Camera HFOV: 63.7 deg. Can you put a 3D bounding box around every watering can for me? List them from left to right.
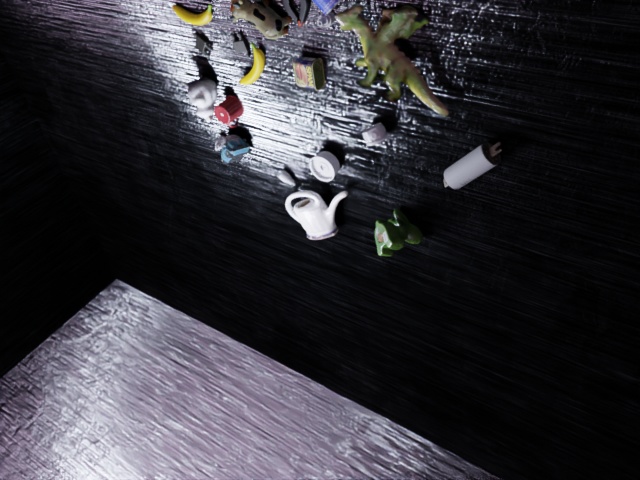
[{"bbox_3d":[0.006,-0.104,2.063,0.347,0.106,0.220,0,128,42],"label":"watering can"}]

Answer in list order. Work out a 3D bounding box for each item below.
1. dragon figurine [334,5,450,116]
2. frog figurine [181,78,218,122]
[{"bbox_3d":[0.223,-0.533,1.457,0.411,0.125,0.237,26,133,6],"label":"dragon figurine"},{"bbox_3d":[-0.446,-0.542,1.999,0.122,0.139,0.159,-19,96,19],"label":"frog figurine"}]
